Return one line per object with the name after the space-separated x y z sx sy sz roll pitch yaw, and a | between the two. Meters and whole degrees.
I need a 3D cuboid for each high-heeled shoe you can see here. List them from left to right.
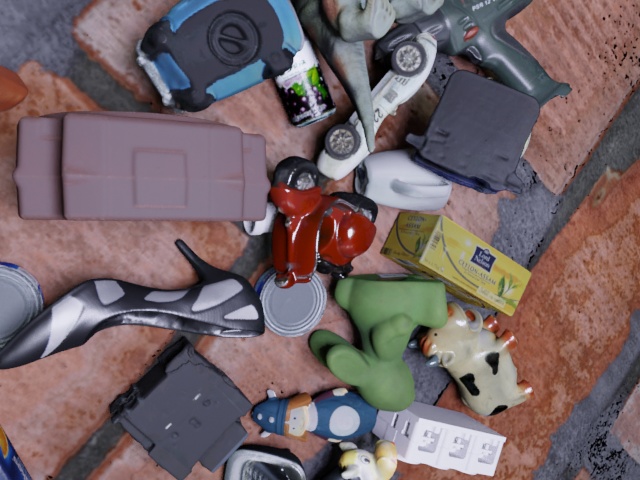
-0.174 0.096 0.545 0.249 0.086 0.145 -36 86 -36 | high-heeled shoe

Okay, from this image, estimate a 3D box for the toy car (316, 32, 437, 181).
0.066 -0.156 0.631 0.056 0.073 0.201 39 98 -8 | toy car

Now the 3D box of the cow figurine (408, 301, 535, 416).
0.205 0.163 0.738 0.127 0.086 0.194 -31 116 -6 | cow figurine

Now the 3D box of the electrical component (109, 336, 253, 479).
-0.145 0.193 0.600 0.115 0.058 0.134 -46 110 -12 | electrical component

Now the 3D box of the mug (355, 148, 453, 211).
0.103 -0.071 0.666 0.107 0.110 0.080 -2 116 -15 | mug

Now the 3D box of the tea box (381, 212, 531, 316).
0.179 0.031 0.709 0.169 0.098 0.068 28 84 -25 | tea box

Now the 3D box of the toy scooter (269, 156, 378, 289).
-0.001 -0.002 0.609 0.183 0.075 0.135 26 73 -51 | toy scooter

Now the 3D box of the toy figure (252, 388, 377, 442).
-0.006 0.216 0.667 0.154 0.058 0.064 6 61 -23 | toy figure

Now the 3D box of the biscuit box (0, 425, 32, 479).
-0.330 0.221 0.516 0.059 0.063 0.202 -25 105 -21 | biscuit box

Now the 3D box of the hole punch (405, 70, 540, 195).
0.177 -0.119 0.631 0.142 0.092 0.115 25 87 2 | hole punch

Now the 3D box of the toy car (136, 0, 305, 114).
-0.104 -0.200 0.558 0.162 0.103 0.109 -34 109 -3 | toy car

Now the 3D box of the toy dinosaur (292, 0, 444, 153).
0.031 -0.299 0.570 0.131 0.192 0.404 18 88 -42 | toy dinosaur

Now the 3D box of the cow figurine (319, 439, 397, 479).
0.031 0.311 0.668 0.098 0.068 0.167 21 103 -3 | cow figurine

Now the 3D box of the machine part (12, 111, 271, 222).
-0.160 -0.059 0.491 0.201 0.201 0.087 -1 91 -24 | machine part

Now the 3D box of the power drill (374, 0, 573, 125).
0.210 -0.229 0.699 0.232 0.086 0.207 -39 88 -10 | power drill

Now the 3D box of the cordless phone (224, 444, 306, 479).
-0.040 0.321 0.590 0.089 0.184 0.146 4 93 -29 | cordless phone

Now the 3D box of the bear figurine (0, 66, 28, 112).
-0.378 -0.120 0.451 0.196 0.132 0.120 -34 107 1 | bear figurine

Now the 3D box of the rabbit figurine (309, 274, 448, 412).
0.075 0.130 0.658 0.159 0.121 0.170 -1 92 -18 | rabbit figurine
